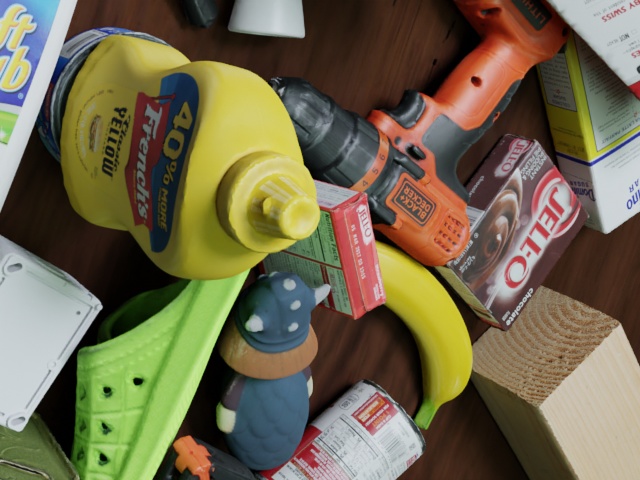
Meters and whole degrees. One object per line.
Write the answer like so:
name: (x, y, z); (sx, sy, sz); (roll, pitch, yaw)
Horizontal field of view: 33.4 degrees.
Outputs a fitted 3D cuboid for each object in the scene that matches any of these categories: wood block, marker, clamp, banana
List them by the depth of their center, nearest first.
marker: (-0.081, -0.162, 0.563); (0.020, 0.020, 0.121); (-40, 136, -17)
clamp: (-0.066, 0.187, 0.681); (0.120, 0.039, 0.172); (-22, 137, -36)
banana: (0.060, 0.054, 0.737); (0.069, 0.037, 0.197); (-43, 125, -15)
wood block: (0.203, 0.145, 0.833); (0.090, 0.090, 0.206); (-43, 125, -14)

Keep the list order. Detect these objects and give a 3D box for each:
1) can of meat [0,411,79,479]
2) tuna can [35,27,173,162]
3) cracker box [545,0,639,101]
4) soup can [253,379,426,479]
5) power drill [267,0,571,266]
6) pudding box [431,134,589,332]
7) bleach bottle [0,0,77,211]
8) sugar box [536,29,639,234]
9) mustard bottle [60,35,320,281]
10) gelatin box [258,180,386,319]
can of meat: (-0.174, 0.148, 0.571); (0.057, 0.102, 0.084); (4, 106, -33)
tuna can: (-0.110, -0.072, 0.580); (0.086, 0.034, 0.086); (-12, 112, -31)
cracker box: (0.225, -0.179, 0.645); (0.164, 0.072, 0.213); (-35, 126, 29)
soup can: (0.013, 0.151, 0.719); (0.102, 0.069, 0.068); (-39, 124, -17)
power drill: (0.064, -0.098, 0.674); (0.184, 0.057, 0.187); (37, 84, -37)
pudding box: (0.134, -0.005, 0.765); (0.113, 0.039, 0.090); (-52, 126, -9)
bleach bottle: (-0.172, -0.109, 0.509); (0.102, 0.068, 0.251); (19, 93, -38)
sugar box: (0.212, -0.102, 0.781); (0.093, 0.048, 0.176); (-31, 124, -19)
mustard bottle: (-0.058, -0.034, 0.484); (0.058, 0.192, 0.096); (9, 101, -36)
gelatin box: (-0.004, 0.001, 0.641); (0.030, 0.089, 0.073); (-31, 121, -34)
